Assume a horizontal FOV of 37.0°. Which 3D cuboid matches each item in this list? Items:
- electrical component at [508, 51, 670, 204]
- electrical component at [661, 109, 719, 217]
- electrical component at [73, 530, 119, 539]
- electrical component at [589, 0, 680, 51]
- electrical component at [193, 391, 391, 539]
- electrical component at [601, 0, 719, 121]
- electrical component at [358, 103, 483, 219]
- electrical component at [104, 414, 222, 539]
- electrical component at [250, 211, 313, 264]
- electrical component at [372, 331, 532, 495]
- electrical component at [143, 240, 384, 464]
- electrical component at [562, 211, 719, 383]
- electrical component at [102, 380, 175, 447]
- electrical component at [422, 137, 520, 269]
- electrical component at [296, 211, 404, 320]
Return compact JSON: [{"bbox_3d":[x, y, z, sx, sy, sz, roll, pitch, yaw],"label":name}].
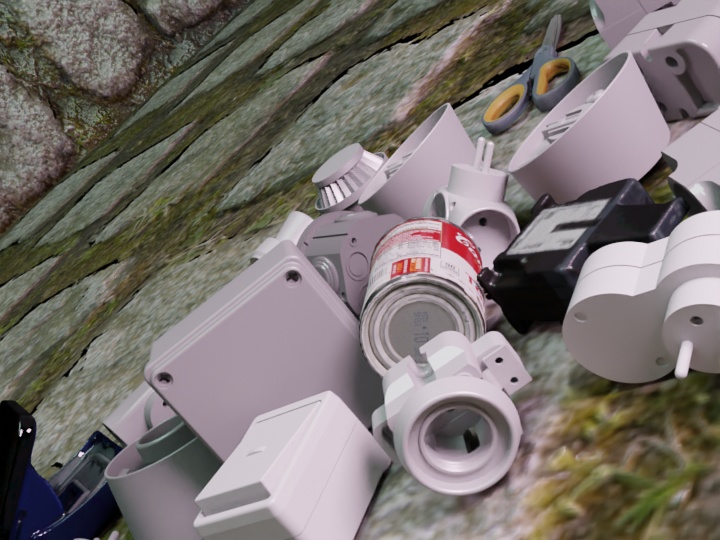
[{"bbox_3d":[0.137,-0.081,0.655,0.099,0.064,0.099,-35,19,14],"label":"electrical component"},{"bbox_3d":[0.182,-0.039,0.497,0.056,0.050,0.089,-37,19,6],"label":"electrical component"},{"bbox_3d":[-0.168,0.187,0.640,0.066,0.047,0.076,-26,23,34],"label":"electrical component"},{"bbox_3d":[0.209,-0.205,0.761,0.062,0.089,0.150,-27,22,33],"label":"electrical component"},{"bbox_3d":[-0.033,0.106,0.552,0.062,0.061,0.096,-24,24,38],"label":"electrical component"},{"bbox_3d":[0.205,-0.132,0.660,0.059,0.053,0.095,-46,20,-18],"label":"electrical component"},{"bbox_3d":[0.044,-0.072,0.807,0.099,0.064,0.099,-34,20,14],"label":"electrical component"},{"bbox_3d":[-0.110,0.127,0.678,0.099,0.064,0.099,-27,11,6],"label":"electrical component"},{"bbox_3d":[-0.058,-0.015,0.896,0.055,0.045,0.045,-48,21,-22],"label":"electrical component"},{"bbox_3d":[0.043,0.068,0.502,0.078,0.058,0.057,-36,16,9],"label":"electrical component"},{"bbox_3d":[-0.048,0.058,0.615,0.109,0.108,0.056,-38,16,3],"label":"electrical component"},{"bbox_3d":[0.145,0.017,0.438,0.138,0.052,0.073,-22,26,39],"label":"electrical component"},{"bbox_3d":[-0.141,0.102,0.788,0.077,0.043,0.079,-46,21,-18],"label":"electrical component"},{"bbox_3d":[0.072,-0.044,0.684,0.077,0.044,0.079,-127,45,-71],"label":"electrical component"},{"bbox_3d":[0.000,0.000,0.704,0.051,0.080,0.080,-4,39,51],"label":"electrical component"}]
